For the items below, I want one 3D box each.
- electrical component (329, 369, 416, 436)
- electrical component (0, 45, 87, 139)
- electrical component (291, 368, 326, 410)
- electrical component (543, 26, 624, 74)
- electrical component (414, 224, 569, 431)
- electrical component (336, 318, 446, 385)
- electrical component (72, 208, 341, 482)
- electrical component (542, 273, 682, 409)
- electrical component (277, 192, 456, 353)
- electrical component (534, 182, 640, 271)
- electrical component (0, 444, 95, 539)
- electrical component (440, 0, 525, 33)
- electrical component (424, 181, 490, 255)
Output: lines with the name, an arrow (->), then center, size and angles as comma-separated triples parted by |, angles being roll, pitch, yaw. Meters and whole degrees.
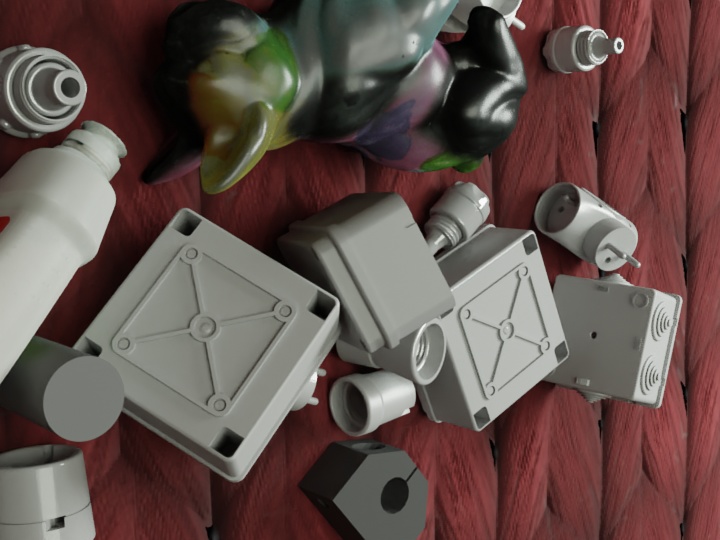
electrical component -> 0.009, 0.086, 0.717 | 0.046, 0.040, 0.040 | -12, 103, -43
electrical component -> -0.159, -0.091, 0.543 | 0.048, 0.062, 0.048 | -5, 98, -39
electrical component -> -0.054, 0.065, 0.660 | 0.079, 0.043, 0.077 | 20, 83, -39
electrical component -> 0.168, -0.165, 0.800 | 0.035, 0.061, 0.035 | -5, 99, -38
electrical component -> 0.084, 0.039, 0.761 | 0.109, 0.056, 0.108 | -33, 115, -31
electrical component -> 0.018, 0.048, 0.701 | 0.044, 0.065, 0.044 | -19, 113, -54
electrical component -> -0.082, 0.040, 0.590 | 0.108, 0.109, 0.056 | -56, 170, -20
electrical component -> 0.188, 0.052, 0.820 | 0.048, 0.100, 0.099 | 16, 85, -52
electrical component -> 0.000, 0.000, 0.642 | 0.057, 0.113, 0.078 | -30, 101, -12
electrical component -> 0.184, -0.025, 0.820 | 0.077, 0.079, 0.044 | 25, 105, -38
electrical component -> -0.170, 0.121, 0.567 | 0.055, 0.055, 0.047 | -8, 97, -38
electrical component -> 0.077, -0.178, 0.715 | 0.079, 0.077, 0.043 | 23, 81, -39
electrical component -> 0.062, -0.032, 0.748 | 0.061, 0.035, 0.035 | -48, 122, -21
